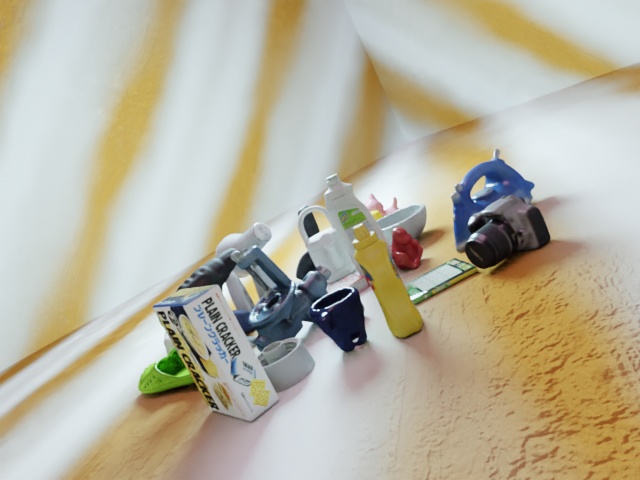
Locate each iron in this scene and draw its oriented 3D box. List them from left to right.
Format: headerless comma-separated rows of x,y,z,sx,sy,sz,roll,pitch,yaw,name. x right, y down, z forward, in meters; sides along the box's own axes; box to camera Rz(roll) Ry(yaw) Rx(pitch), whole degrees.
0.351,-0.094,1.249,0.259,0.141,0.118,-33,12,-33,iron

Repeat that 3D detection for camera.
0.316,-0.013,1.045,0.137,0.101,0.142,-31,11,-24,camera

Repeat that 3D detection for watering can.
0.015,0.004,1.444,0.101,0.194,0.172,-31,11,-25,watering can

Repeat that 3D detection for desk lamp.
-0.158,0.065,1.517,0.202,0.214,0.118,-17,14,43,desk lamp

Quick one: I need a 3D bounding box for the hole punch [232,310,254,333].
-0.222,0.194,1.372,0.101,0.091,0.108,-33,12,-33,hole punch

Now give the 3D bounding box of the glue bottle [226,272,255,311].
-0.214,0.125,1.465,0.037,0.173,0.078,-26,10,3,glue bottle

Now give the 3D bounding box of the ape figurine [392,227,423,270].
0.185,0.015,1.258,0.078,0.092,0.076,-31,11,-23,ape figurine

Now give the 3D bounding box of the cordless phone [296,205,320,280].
-0.035,0.007,1.583,0.094,0.185,0.148,-19,12,34,cordless phone

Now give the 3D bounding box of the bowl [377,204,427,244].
0.205,-0.025,1.460,0.167,0.075,0.167,-25,10,5,bowl

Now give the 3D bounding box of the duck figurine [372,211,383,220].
0.167,-0.042,1.609,0.104,0.086,0.078,-20,12,31,duck figurine

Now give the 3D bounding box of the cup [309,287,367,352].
0.037,0.144,0.964,0.091,0.095,0.118,-22,11,22,cup

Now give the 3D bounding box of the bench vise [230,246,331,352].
-0.082,0.094,1.157,0.121,0.220,0.208,-17,14,42,bench vise

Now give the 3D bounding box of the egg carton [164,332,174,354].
-0.337,0.250,1.441,0.107,0.069,0.150,-29,10,-12,egg carton

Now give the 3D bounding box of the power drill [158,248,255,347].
-0.223,0.155,1.237,0.230,0.208,0.075,-34,13,-37,power drill

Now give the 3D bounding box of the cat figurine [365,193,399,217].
0.183,-0.087,1.706,0.127,0.118,0.067,-20,12,30,cat figurine
